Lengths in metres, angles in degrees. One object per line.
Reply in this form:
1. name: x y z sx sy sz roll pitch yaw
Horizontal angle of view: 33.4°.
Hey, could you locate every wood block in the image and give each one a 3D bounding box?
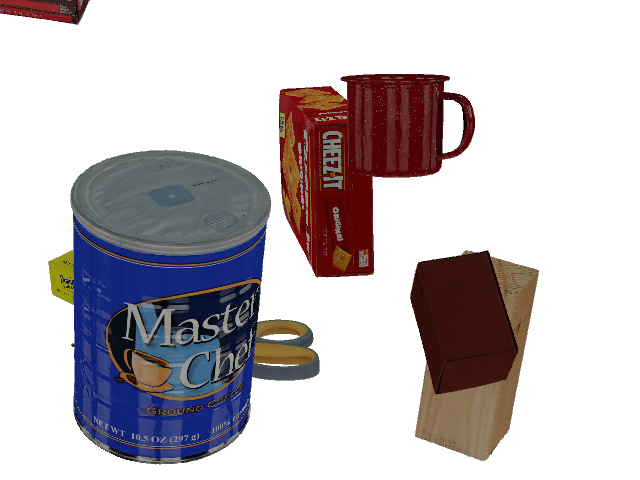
1. wood block: 0.176 0.129 1.209 0.090 0.206 0.090 16 23 24

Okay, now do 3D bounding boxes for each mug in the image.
1. mug: 0.075 -0.098 0.907 0.117 0.081 0.093 5 13 23

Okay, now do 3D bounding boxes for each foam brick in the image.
1. foam brick: 0.096 0.055 0.720 0.051 0.078 0.053 -8 -30 -7

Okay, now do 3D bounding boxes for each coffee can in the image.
1. coffee can: -0.084 0.035 0.585 0.102 0.140 0.103 5 30 -3

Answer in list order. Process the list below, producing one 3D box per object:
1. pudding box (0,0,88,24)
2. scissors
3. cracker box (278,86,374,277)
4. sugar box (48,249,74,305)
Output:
1. pudding box: -0.235 -0.225 0.889 0.090 0.039 0.113 8 36 -5
2. scissors: -0.093 0.082 0.880 0.202 0.016 0.096 8 22 16
3. cracker box: 0.003 -0.071 1.168 0.072 0.164 0.214 -5 18 -9
4. sugar box: -0.180 0.018 1.094 0.093 0.048 0.175 20 36 31
